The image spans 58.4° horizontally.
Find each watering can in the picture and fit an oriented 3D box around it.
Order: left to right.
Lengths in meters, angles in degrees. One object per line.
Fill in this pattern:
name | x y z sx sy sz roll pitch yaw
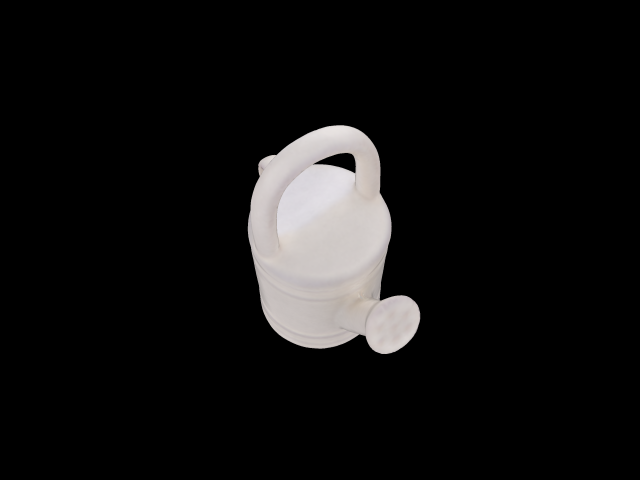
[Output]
watering can | 0.006 0.000 0.401 0.172 0.194 0.101 33 64 18
